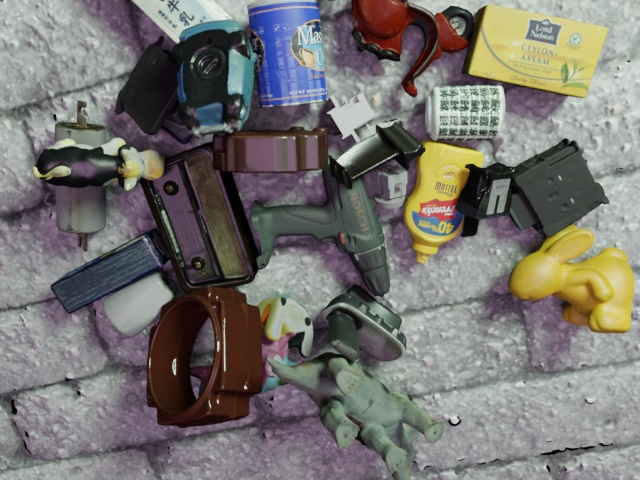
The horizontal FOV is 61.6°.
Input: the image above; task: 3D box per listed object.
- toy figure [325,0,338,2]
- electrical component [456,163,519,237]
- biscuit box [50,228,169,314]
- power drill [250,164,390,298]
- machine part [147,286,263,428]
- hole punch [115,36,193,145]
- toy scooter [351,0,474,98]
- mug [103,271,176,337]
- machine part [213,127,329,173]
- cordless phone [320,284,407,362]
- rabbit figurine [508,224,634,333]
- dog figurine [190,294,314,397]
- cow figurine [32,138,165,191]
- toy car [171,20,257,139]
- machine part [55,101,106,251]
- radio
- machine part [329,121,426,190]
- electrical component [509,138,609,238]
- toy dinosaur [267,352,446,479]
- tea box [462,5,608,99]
[{"bbox_3d":[0.038,-0.412,0.727,0.082,0.089,0.180,18,84,-13],"label":"toy figure"},{"bbox_3d":[0.244,-0.055,0.803,0.075,0.048,0.119,-4,113,-32],"label":"electrical component"},{"bbox_3d":[-0.357,0.053,0.918,0.203,0.059,0.062,-25,103,11],"label":"biscuit box"},{"bbox_3d":[-0.002,-0.003,0.862,0.207,0.086,0.231,-7,104,11],"label":"power drill"},{"bbox_3d":[-0.187,0.184,0.846,0.201,0.087,0.201,-23,60,37],"label":"machine part"},{"bbox_3d":[-0.232,-0.220,0.823,0.116,0.092,0.142,46,111,25],"label":"hole punch"},{"bbox_3d":[0.119,-0.286,0.772,0.184,0.075,0.135,20,107,-6],"label":"toy scooter"},{"bbox_3d":[-0.296,0.112,0.922,0.107,0.081,0.109,-38,101,5],"label":"mug"},{"bbox_3d":[-0.071,-0.133,0.785,0.179,0.179,0.056,0,105,5],"label":"machine part"},{"bbox_3d":[0.073,0.158,0.849,0.146,0.184,0.088,38,101,-6],"label":"cordless phone"},{"bbox_3d":[0.382,0.058,0.826,0.173,0.122,0.162,7,102,3],"label":"rabbit figurine"},{"bbox_3d":[-0.127,0.199,0.920,0.219,0.191,0.108,-18,146,33],"label":"dog figurine"},{"bbox_3d":[-0.316,-0.108,0.775,0.167,0.098,0.068,0,107,2],"label":"cow figurine"},{"bbox_3d":[-0.133,-0.208,0.735,0.109,0.103,0.161,-8,78,13],"label":"toy car"},{"bbox_3d":[-0.386,-0.100,0.867,0.079,0.079,0.243,7,107,3],"label":"machine part"},{"bbox_3d":[-0.192,-0.033,0.871,0.131,0.073,0.229,-14,104,9],"label":"radio"},{"bbox_3d":[0.082,-0.125,0.794,0.139,0.039,0.084,-27,65,-11],"label":"machine part"},{"bbox_3d":[0.351,-0.073,0.823,0.134,0.058,0.114,-33,99,13],"label":"electrical component"},{"bbox_3d":[0.051,0.250,0.849,0.404,0.192,0.131,44,78,-22],"label":"toy dinosaur"},{"bbox_3d":[0.300,-0.266,0.764,0.170,0.068,0.098,11,108,3],"label":"tea box"}]
